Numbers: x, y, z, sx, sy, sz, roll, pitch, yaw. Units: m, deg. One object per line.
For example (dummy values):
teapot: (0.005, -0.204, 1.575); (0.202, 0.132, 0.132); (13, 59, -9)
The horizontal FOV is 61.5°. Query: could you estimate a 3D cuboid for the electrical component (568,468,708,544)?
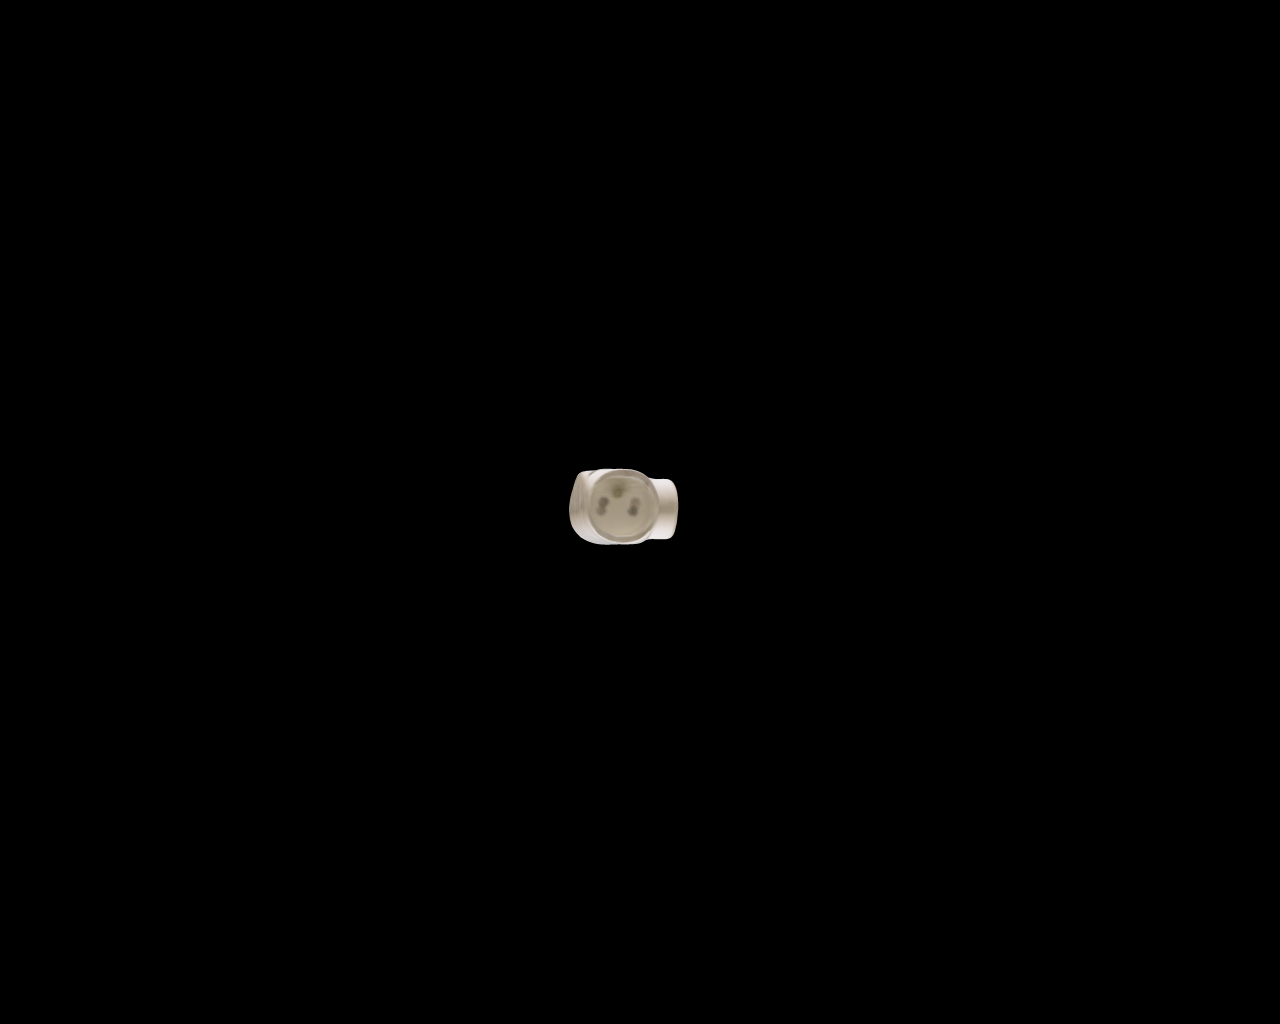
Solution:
electrical component: (0.001, -0.003, 0.650); (0.079, 0.044, 0.077); (0, -2, -11)
